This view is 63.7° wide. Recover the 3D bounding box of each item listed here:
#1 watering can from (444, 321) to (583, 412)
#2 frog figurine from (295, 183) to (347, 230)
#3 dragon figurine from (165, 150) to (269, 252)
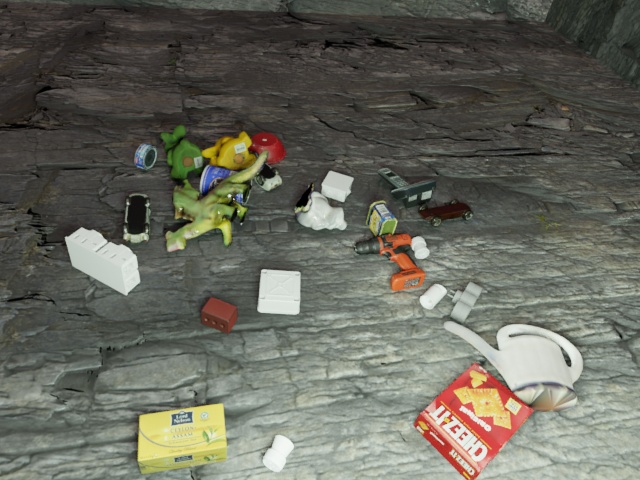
[{"bbox_3d":[0.482,0.300,1.259,0.347,0.101,0.230,7,43,-4],"label":"watering can"},{"bbox_3d":[0.005,-0.081,1.614,0.158,0.121,0.140,35,26,-25],"label":"frog figurine"},{"bbox_3d":[-0.328,-0.128,1.531,0.243,0.119,0.418,16,62,11],"label":"dragon figurine"}]
